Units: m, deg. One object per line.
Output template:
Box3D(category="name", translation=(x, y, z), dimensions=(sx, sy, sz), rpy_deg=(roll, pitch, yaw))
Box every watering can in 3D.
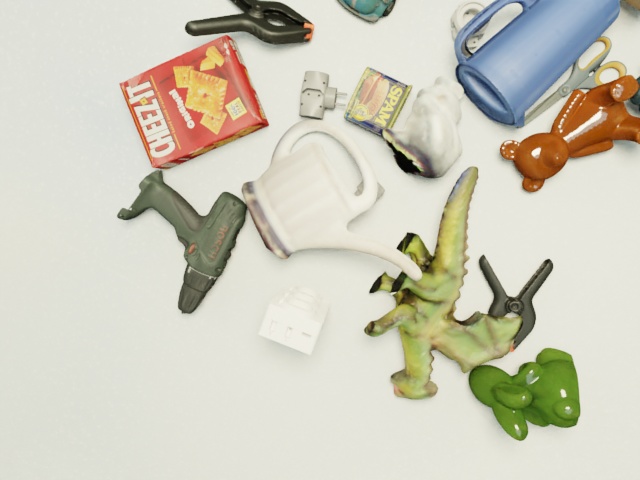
Box3D(category="watering can", translation=(0.003, -0.043, 0.854), dimensions=(0.223, 0.103, 0.353), rpy_deg=(-31, 68, 9))

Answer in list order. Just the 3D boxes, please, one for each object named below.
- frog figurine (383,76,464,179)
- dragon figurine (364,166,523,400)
Box3D(category="frog figurine", translation=(0.195, -0.185, 0.851), dimensions=(0.160, 0.124, 0.135), rpy_deg=(-45, 122, -2))
Box3D(category="dragon figurine", translation=(0.226, 0.105, 0.870), dimensions=(0.242, 0.123, 0.407), rpy_deg=(33, 102, -6))
